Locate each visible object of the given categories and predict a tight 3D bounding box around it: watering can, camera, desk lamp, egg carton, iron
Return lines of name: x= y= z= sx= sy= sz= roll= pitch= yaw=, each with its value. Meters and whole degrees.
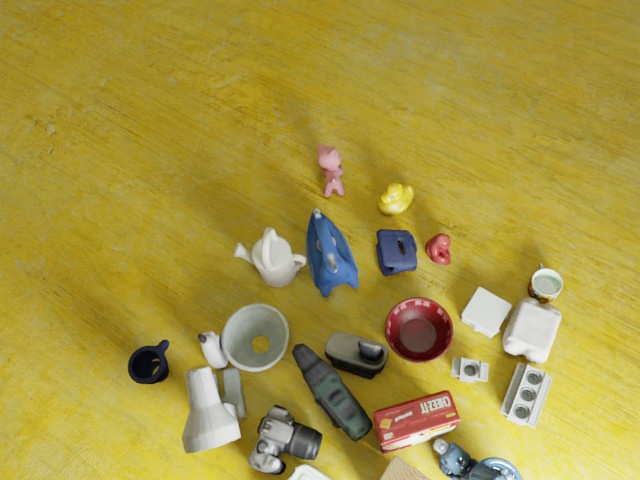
watering can: x=-0.126 y=0.040 z=1.421 sx=0.173 sy=0.194 sz=0.101 roll=-15 pitch=64 yaw=0
camera: x=-0.073 y=0.454 z=1.272 sx=0.136 sy=0.101 sz=0.143 roll=15 pitch=68 yaw=13
desk lamp: x=-0.239 y=0.371 z=1.268 sx=0.118 sy=0.214 sz=0.203 roll=-15 pitch=64 yaw=0
egg carton: x=0.494 y=0.210 z=1.339 sx=0.107 sy=0.069 sz=0.150 roll=21 pitch=69 yaw=16
iron: x=0.013 y=0.005 z=1.451 sx=0.118 sy=0.141 sz=0.258 roll=-18 pitch=64 yaw=-2

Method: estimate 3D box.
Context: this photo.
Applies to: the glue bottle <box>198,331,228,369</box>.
glue bottle: x=-0.257 y=0.249 z=1.350 sx=0.037 sy=0.173 sz=0.078 roll=-10 pitch=64 yaw=2

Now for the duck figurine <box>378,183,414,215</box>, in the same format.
duck figurine: x=0.201 y=-0.121 z=1.519 sx=0.104 sy=0.086 sz=0.077 roll=-32 pitch=65 yaw=-8

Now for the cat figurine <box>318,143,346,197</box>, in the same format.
cat figurine: x=0.029 y=-0.198 z=1.558 sx=0.067 sy=0.118 sz=0.127 roll=-9 pitch=64 yaw=3

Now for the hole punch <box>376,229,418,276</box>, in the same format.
hole punch: x=0.195 y=0.024 z=1.449 sx=0.101 sy=0.091 sz=0.108 roll=-11 pitch=64 yaw=1

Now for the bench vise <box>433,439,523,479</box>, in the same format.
bench vise: x=0.318 y=0.484 z=1.147 sx=0.207 sy=0.220 sz=0.121 roll=17 pitch=68 yaw=14

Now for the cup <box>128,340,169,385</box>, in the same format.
cup: x=-0.396 y=0.299 z=1.386 sx=0.091 sy=0.095 sz=0.118 roll=29 pitch=71 yaw=18

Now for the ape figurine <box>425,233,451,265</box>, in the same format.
ape figurine: x=0.304 y=0.014 z=1.440 sx=0.076 sy=0.092 sz=0.078 roll=31 pitch=72 yaw=19

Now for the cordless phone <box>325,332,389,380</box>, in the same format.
cordless phone: x=0.081 y=0.245 z=1.306 sx=0.147 sy=0.185 sz=0.094 roll=12 pitch=67 yaw=12

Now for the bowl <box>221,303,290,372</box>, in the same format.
bowl: x=-0.151 y=0.243 z=1.395 sx=0.167 sy=0.075 sz=0.167 roll=-2 pitch=65 yaw=6

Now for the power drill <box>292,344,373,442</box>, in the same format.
power drill: x=0.026 y=0.340 z=1.254 sx=0.076 sy=0.209 sz=0.229 roll=-38 pitch=66 yaw=-11
